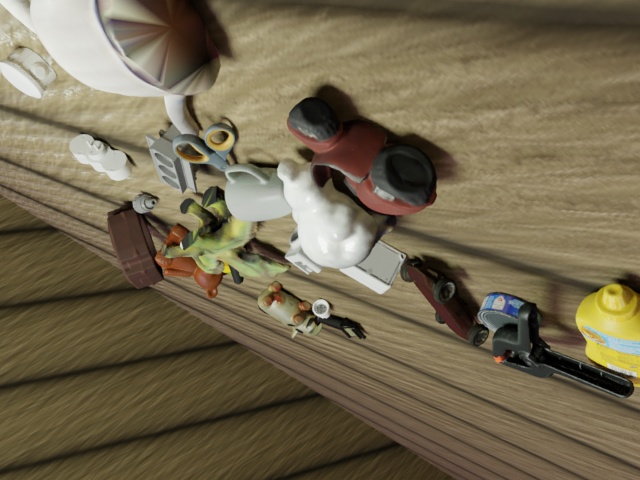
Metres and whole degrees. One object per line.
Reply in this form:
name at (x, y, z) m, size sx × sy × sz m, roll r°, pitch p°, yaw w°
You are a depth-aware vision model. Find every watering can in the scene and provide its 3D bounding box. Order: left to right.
watering can at (-0.207, -0.210, 0.611) m, size 0.225 × 0.105 × 0.343 m, roll 13°, pitch 167°, yaw 35°

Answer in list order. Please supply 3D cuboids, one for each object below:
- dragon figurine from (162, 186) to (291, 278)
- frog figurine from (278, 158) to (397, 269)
dragon figurine at (-0.159, 0.007, 1.047) m, size 0.407 × 0.124 × 0.240 m, roll -11°, pitch 147°, yaw 43°
frog figurine at (0.002, -0.035, 0.688) m, size 0.157 × 0.123 × 0.139 m, roll 32°, pitch -178°, yaw -36°
